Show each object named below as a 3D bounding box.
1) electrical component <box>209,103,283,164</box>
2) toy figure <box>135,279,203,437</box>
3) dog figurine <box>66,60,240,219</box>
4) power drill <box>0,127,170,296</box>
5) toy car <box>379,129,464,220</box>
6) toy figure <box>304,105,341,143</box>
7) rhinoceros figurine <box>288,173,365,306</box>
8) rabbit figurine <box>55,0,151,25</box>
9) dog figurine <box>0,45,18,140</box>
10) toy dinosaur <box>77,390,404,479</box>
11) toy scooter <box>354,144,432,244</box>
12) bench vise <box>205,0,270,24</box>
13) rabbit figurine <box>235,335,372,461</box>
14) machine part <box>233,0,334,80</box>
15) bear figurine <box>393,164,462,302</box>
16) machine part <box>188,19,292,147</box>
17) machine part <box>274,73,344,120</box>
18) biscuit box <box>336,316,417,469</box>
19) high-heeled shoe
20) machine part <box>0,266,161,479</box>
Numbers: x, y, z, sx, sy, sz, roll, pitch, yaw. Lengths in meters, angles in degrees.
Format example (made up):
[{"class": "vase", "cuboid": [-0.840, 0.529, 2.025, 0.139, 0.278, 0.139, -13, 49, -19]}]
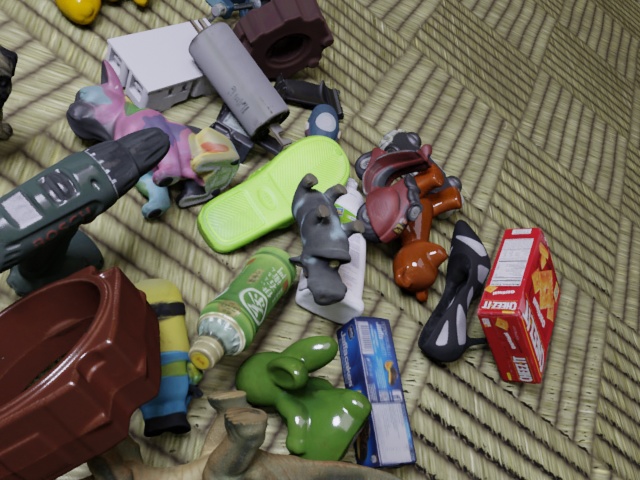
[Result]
[{"class": "electrical component", "cuboid": [-0.120, -0.168, 0.878, 0.119, 0.047, 0.075, 26, 53, -14]}, {"class": "toy figure", "cuboid": [-0.186, 0.133, 0.633, 0.082, 0.089, 0.180, 6, 57, -36]}, {"class": "dog figurine", "cuboid": [-0.241, -0.154, 0.768, 0.191, 0.108, 0.219, -25, 74, -37]}, {"class": "power drill", "cuboid": [-0.275, -0.019, 0.603, 0.086, 0.207, 0.232, 51, 53, -2]}, {"class": "toy car", "cuboid": [0.194, -0.129, 1.026, 0.073, 0.056, 0.202, -37, 82, -32]}, {"class": "toy figure", "cuboid": [0.001, -0.169, 0.943, 0.064, 0.057, 0.154, -3, 58, 13]}, {"class": "rhinoceros figurine", "cuboid": [-0.002, -0.002, 0.732, 0.073, 0.112, 0.190, 18, 42, -33]}, {"class": "rabbit figurine", "cuboid": [-0.367, -0.426, 0.859, 0.162, 0.122, 0.173, 29, 71, -8]}, {"class": "dog figurine", "cuboid": [-0.440, -0.170, 0.610, 0.172, 0.190, 0.121, 4, 60, -26]}, {"class": "toy dinosaur", "cuboid": [-0.096, 0.260, 0.547, 0.472, 0.105, 0.198, -3, 93, -5]}, {"class": "toy scooter", "cuboid": [0.122, -0.086, 0.852, 0.075, 0.135, 0.184, 35, 42, -44]}, {"class": "bench vise", "cuboid": [-0.134, -0.454, 0.996, 0.223, 0.129, 0.240, 48, 42, 0]}, {"class": "rabbit figurine", "cuboid": [-0.032, 0.194, 0.650, 0.170, 0.159, 0.121, 31, 36, 17]}, {"class": "machine part", "cuboid": [-0.064, -0.346, 0.937, 0.179, 0.179, 0.056, -12, 73, -34]}, {"class": "bear figurine", "cuboid": [0.175, -0.007, 0.897, 0.120, 0.132, 0.196, 36, 38, -42]}, {"class": "machine part", "cuboid": [-0.124, -0.243, 0.830, 0.079, 0.079, 0.243, -35, 89, -39]}, {"class": "machine part", "cuboid": [-0.019, -0.266, 1.001, 0.139, 0.039, 0.084, 8, 64, -27]}, {"class": "biscuit box", "cuboid": [0.075, 0.210, 0.750, 0.059, 0.063, 0.203, 6, 59, -25]}, {"class": "high-heeled shoe", "cuboid": [0.208, 0.077, 0.888, 0.145, 0.086, 0.249, 7, 65, -28]}, {"class": "machine part", "cuboid": [-0.260, 0.124, 0.508, 0.201, 0.202, 0.087, -28, 120, -2]}]
